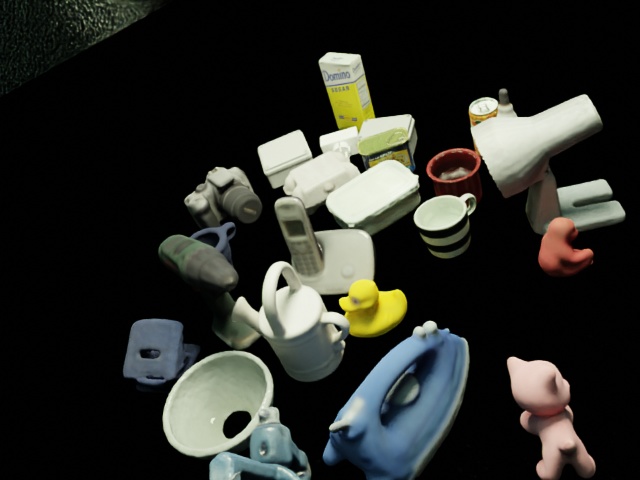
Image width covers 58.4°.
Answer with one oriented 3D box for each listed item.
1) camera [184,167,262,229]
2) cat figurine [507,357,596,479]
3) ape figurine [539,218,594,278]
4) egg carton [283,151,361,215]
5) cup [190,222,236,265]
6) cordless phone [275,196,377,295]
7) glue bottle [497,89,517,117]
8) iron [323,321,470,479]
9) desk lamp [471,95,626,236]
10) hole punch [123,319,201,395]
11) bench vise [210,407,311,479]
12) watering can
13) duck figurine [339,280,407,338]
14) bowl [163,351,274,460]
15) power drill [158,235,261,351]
[{"bbox_3d":[-0.194,-0.082,1.190,0.143,0.101,0.136,-38,42,-16],"label":"camera"},{"bbox_3d":[0.264,0.197,0.661,0.067,0.118,0.127,-18,41,7],"label":"cat figurine"},{"bbox_3d":[0.357,0.006,0.842,0.076,0.092,0.077,-21,41,3],"label":"ape figurine"},{"bbox_3d":[0.004,-0.116,1.157,0.150,0.070,0.107,-29,41,-6],"label":"egg carton"},{"bbox_3d":[-0.191,0.030,1.072,0.091,0.095,0.118,23,59,41],"label":"cup"},{"bbox_3d":[0.009,0.003,0.937,0.147,0.185,0.094,-7,43,19],"label":"cordless phone"},{"bbox_3d":[0.329,-0.187,1.000,0.037,0.173,0.078,-31,41,-8],"label":"glue bottle"},{"bbox_3d":[0.106,0.185,0.730,0.118,0.142,0.259,21,57,40],"label":"iron"},{"bbox_3d":[0.348,-0.111,0.879,0.203,0.214,0.118,-14,41,12],"label":"desk lamp"},{"bbox_3d":[-0.264,0.191,0.937,0.108,0.091,0.101,-3,44,22],"label":"hole punch"},{"bbox_3d":[-0.081,0.281,0.655,0.121,0.220,0.207,-27,41,-3],"label":"bench vise"},{"bbox_3d":[-0.046,0.116,0.836,0.172,0.194,0.101,-16,41,9],"label":"watering can"},{"bbox_3d":[0.079,0.095,0.882,0.104,0.086,0.077,-20,41,4],"label":"duck figurine"},{"bbox_3d":[-0.135,0.248,0.827,0.167,0.075,0.167,-13,42,12],"label":"bowl"},{"bbox_3d":[-0.166,0.081,0.918,0.076,0.209,0.228,-43,44,-21],"label":"power drill"}]
